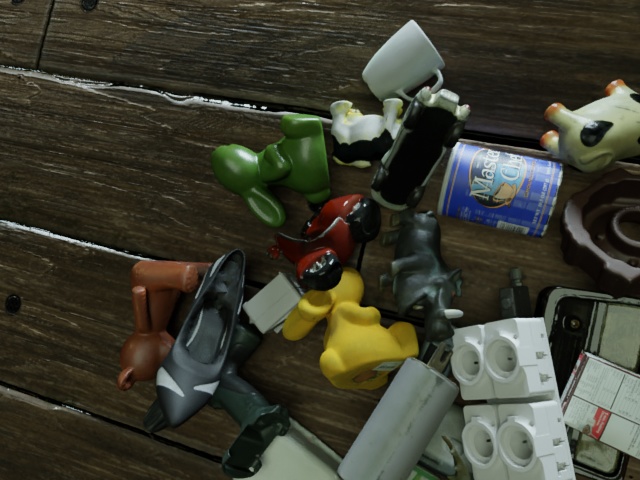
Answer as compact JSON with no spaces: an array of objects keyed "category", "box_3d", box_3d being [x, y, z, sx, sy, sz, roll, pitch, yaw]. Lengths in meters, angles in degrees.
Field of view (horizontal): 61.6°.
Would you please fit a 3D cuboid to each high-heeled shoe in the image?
[{"category":"high-heeled shoe","box_3d":[-0.147,0.121,0.728,0.086,0.249,0.145,25,117,-17]}]

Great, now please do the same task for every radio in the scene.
[{"category":"radio","box_3d":[0.334,0.175,0.692,0.131,0.073,0.229,12,87,16]}]

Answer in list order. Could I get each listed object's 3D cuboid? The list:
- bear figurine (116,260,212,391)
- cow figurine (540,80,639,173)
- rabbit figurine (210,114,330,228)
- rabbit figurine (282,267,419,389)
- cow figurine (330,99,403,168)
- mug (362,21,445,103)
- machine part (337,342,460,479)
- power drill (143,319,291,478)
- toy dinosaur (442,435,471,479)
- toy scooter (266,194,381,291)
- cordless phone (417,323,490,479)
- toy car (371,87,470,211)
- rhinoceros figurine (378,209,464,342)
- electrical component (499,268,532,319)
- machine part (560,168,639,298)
[{"category":"bear figurine","box_3d":[-0.241,0.130,0.827,0.132,0.120,0.195,2,86,11]},{"category":"cow figurine","box_3d":[0.400,-0.141,0.685,0.195,0.085,0.127,-20,53,-9]},{"category":"rabbit figurine","box_3d":[-0.075,-0.104,0.810,0.170,0.121,0.159,-7,104,-1]},{"category":"rabbit figurine","box_3d":[0.031,0.116,0.754,0.162,0.121,0.173,3,55,-23]},{"category":"cow figurine","box_3d":[0.099,-0.155,0.791,0.168,0.068,0.098,2,88,17]},{"category":"mug","box_3d":[0.124,-0.246,0.793,0.107,0.080,0.109,-34,76,19]},{"category":"machine part","box_3d":[0.097,0.234,0.660,0.079,0.079,0.243,31,78,16]},{"category":"power drill","box_3d":[-0.147,0.244,0.783,0.232,0.086,0.208,-51,40,-3]},{"category":"toy dinosaur","box_3d":[0.134,0.477,0.678,0.199,0.105,0.471,23,101,18]},{"category":"toy scooter","box_3d":[-0.002,-0.002,0.778,0.135,0.075,0.184,5,43,37]},{"category":"cordless phone","box_3d":[0.177,0.214,0.727,0.147,0.088,0.184,25,86,16]},{"category":"toy car","box_3d":[0.130,-0.117,0.729,0.073,0.056,0.201,25,136,-1]},{"category":"rhinoceros figurine","box_3d":[0.139,0.047,0.737,0.112,0.073,0.190,5,57,-11]},{"category":"electrical component","box_3d":[0.263,0.084,0.725,0.021,0.063,0.094,-9,80,40]},{"category":"machine part","box_3d":[0.396,-0.007,0.672,0.179,0.056,0.179,-6,55,9]}]
